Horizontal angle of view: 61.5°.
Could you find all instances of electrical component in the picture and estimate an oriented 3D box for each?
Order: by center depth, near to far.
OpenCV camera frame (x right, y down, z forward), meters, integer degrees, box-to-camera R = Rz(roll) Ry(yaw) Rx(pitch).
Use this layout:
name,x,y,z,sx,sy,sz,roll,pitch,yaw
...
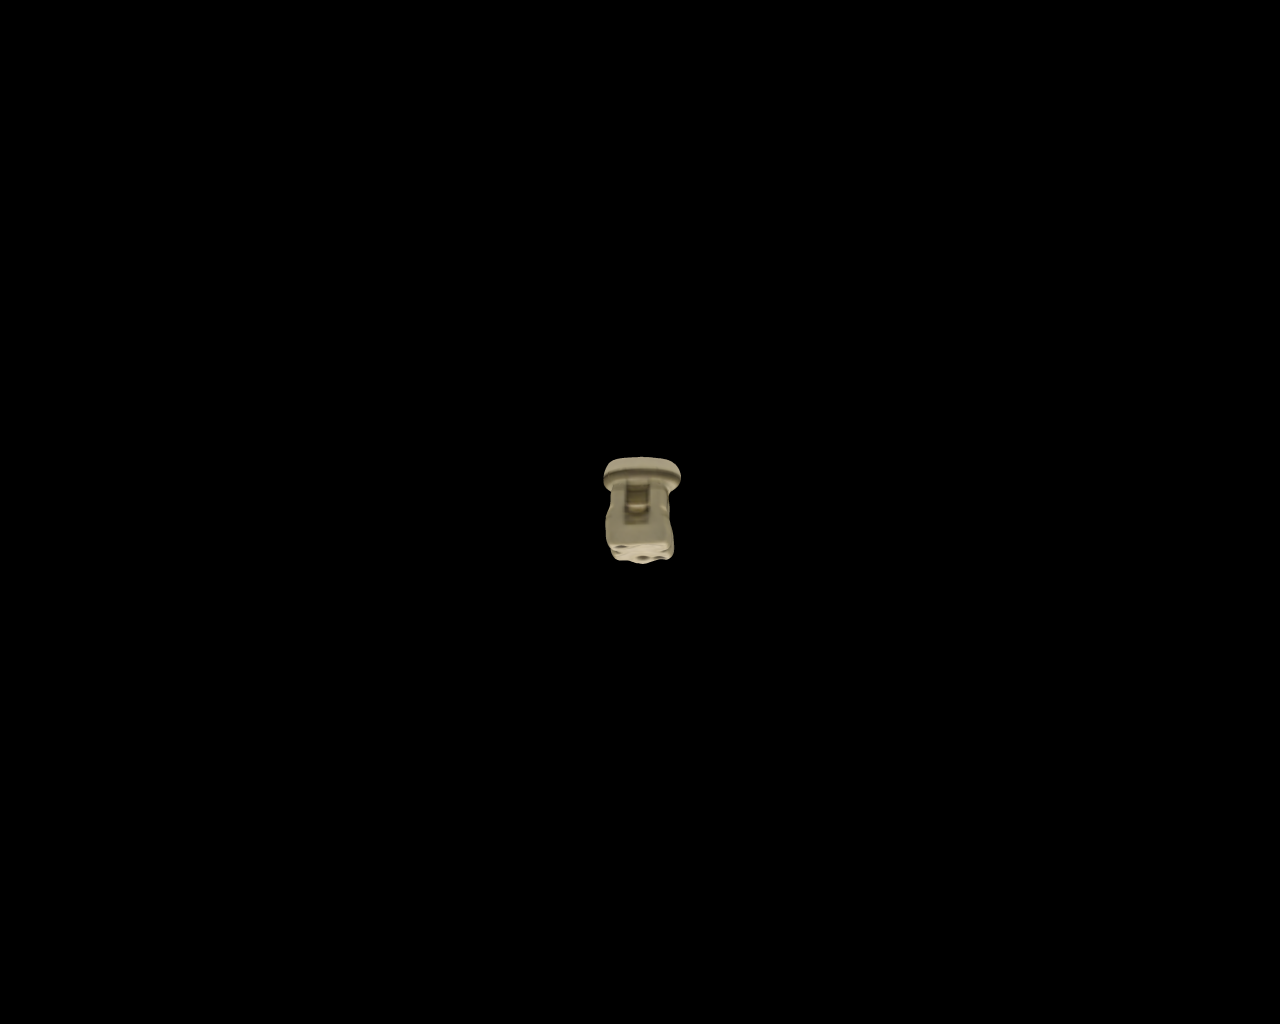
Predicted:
name,x,y,z,sx,sy,sz,roll,pitch,yaw
electrical component,0.001,-0.003,0.650,0.048,0.055,0.066,-1,-15,4
